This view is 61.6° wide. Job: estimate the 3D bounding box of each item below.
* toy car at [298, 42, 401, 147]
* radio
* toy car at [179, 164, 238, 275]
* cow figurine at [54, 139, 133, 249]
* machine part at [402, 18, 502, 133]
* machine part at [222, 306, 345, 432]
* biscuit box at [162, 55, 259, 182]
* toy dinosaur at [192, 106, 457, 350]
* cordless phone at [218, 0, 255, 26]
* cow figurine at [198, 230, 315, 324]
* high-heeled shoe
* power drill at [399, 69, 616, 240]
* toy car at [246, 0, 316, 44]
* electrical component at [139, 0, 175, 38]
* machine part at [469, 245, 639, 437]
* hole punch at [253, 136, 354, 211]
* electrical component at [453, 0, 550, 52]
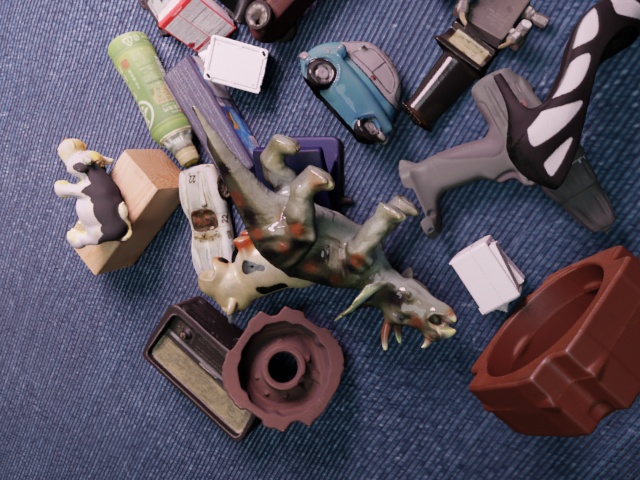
[{"bbox_3d":[0.052,-0.203,0.706,0.103,0.109,0.161,-44,90,7],"label":"toy car"},{"bbox_3d":[-0.174,0.206,0.895,0.230,0.073,0.131,37,112,12],"label":"radio"},{"bbox_3d":[-0.175,-0.020,0.863,0.074,0.056,0.201,-7,96,25],"label":"toy car"},{"bbox_3d":[-0.344,-0.075,0.820,0.098,0.068,0.167,-6,100,19],"label":"cow figurine"},{"bbox_3d":[0.161,-0.207,0.687,0.084,0.039,0.139,36,102,4],"label":"machine part"},{"bbox_3d":[-0.054,0.190,0.802,0.179,0.056,0.179,2,77,-7],"label":"machine part"},{"bbox_3d":[-0.157,-0.180,0.824,0.063,0.059,0.202,-32,86,24],"label":"biscuit box"},{"bbox_3d":[-0.006,-0.003,0.697,0.405,0.131,0.192,27,108,-6],"label":"toy dinosaur"},{"bbox_3d":[-0.083,-0.409,0.748,0.184,0.088,0.146,-34,75,11],"label":"cordless phone"},{"bbox_3d":[-0.087,0.049,0.806,0.195,0.085,0.127,-10,101,5],"label":"cow figurine"},{"bbox_3d":[0.305,-0.166,0.578,0.249,0.086,0.145,-30,81,4],"label":"high-heeled shoe"},{"bbox_3d":[0.216,-0.075,0.667,0.207,0.086,0.232,-28,86,29],"label":"power drill"},{"bbox_3d":[-0.019,-0.343,0.715,0.202,0.089,0.053,-39,79,24],"label":"toy car"},{"bbox_3d":[-0.216,-0.372,0.809,0.119,0.048,0.075,-41,82,35],"label":"electrical component"},{"bbox_3d":[0.274,0.115,0.593,0.087,0.201,0.201,43,158,6],"label":"machine part"},{"bbox_3d":[-0.029,-0.089,0.771,0.142,0.092,0.115,2,104,20],"label":"hole punch"},{"bbox_3d":[0.211,-0.265,0.639,0.102,0.045,0.078,42,92,11],"label":"electrical component"}]
